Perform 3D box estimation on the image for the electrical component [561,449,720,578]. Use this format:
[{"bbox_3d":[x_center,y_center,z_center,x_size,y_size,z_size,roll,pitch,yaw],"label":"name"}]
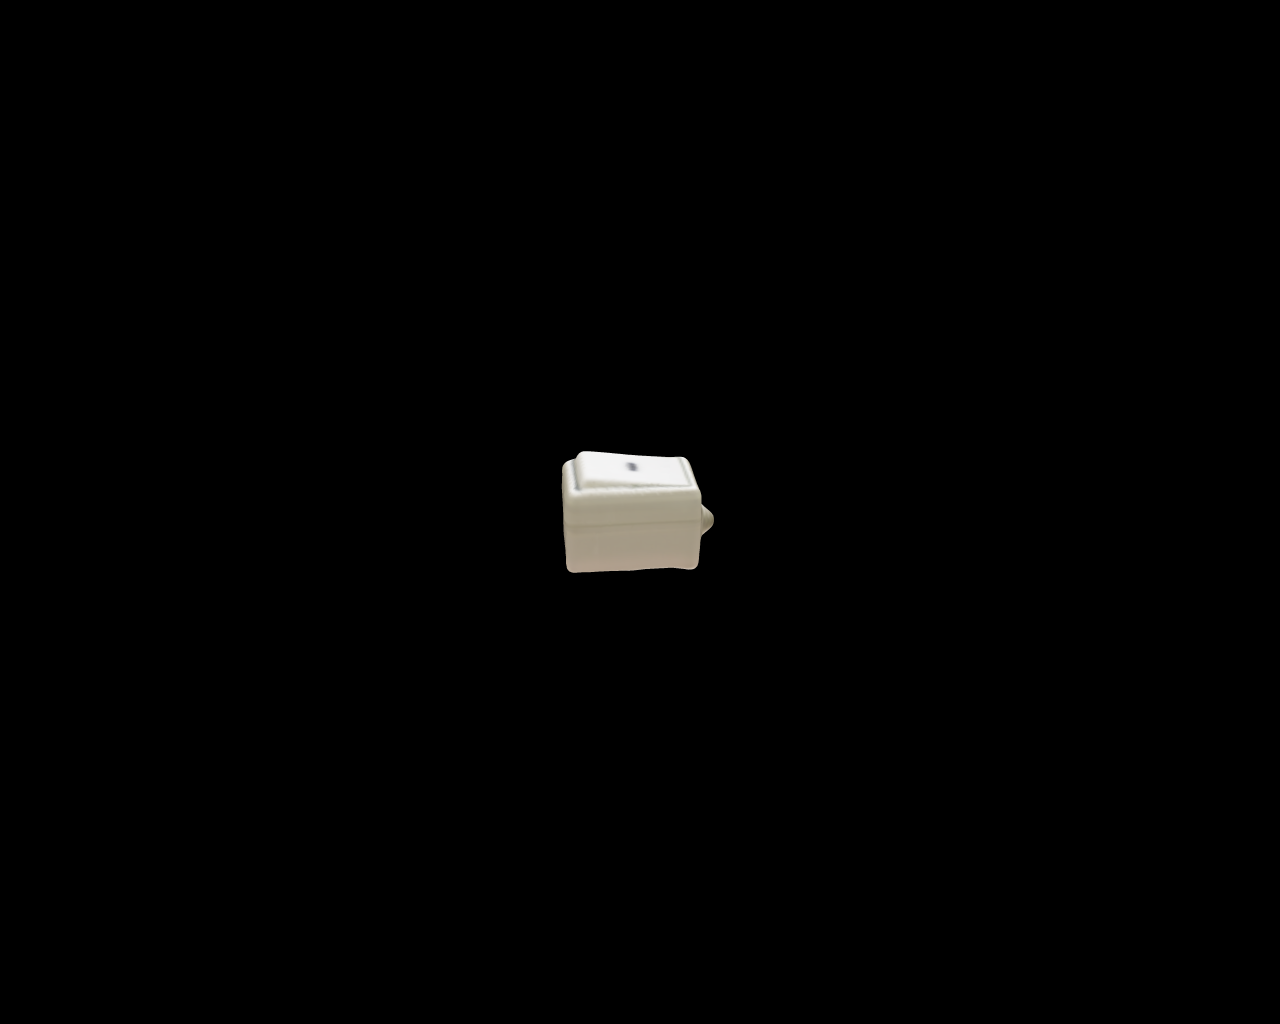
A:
[{"bbox_3d":[0.001,-0.003,0.650,0.096,0.061,0.062,-2,24,-5],"label":"electrical component"}]
